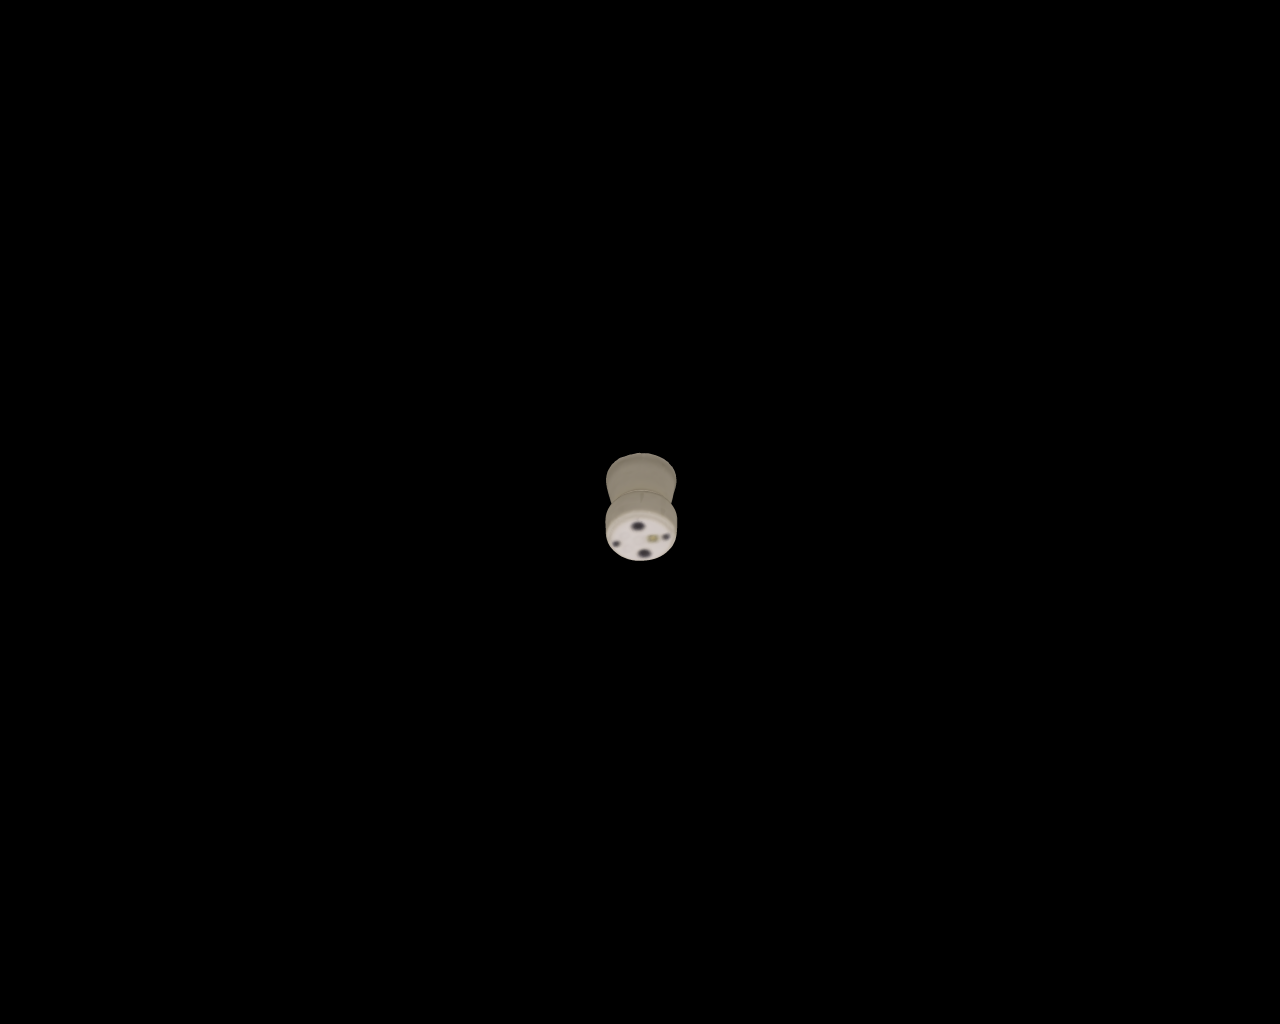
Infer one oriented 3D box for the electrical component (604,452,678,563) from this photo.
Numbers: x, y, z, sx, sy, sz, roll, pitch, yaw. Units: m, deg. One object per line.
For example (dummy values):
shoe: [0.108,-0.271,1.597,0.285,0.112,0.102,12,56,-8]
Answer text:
electrical component: [0.001,-0.003,0.650,0.045,0.044,0.055,0,44,0]
